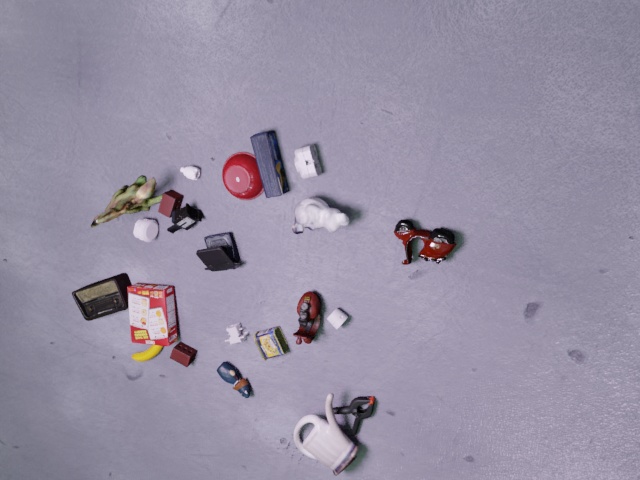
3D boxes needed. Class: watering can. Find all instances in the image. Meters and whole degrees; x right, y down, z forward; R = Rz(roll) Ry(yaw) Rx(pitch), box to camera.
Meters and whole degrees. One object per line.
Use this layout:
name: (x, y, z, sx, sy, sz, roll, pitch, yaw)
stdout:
watering can: (0.034, 0.668, 1.749, 0.225, 0.106, 0.340, 36, 128, 7)

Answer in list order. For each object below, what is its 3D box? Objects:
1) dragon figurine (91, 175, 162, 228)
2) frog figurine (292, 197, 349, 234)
dragon figurine: (-0.681, -0.110, 1.730, 0.407, 0.246, 0.121, -26, 101, 22)
frog figurine: (0.005, -0.078, 1.548, 0.158, 0.137, 0.124, -14, 72, 41)
